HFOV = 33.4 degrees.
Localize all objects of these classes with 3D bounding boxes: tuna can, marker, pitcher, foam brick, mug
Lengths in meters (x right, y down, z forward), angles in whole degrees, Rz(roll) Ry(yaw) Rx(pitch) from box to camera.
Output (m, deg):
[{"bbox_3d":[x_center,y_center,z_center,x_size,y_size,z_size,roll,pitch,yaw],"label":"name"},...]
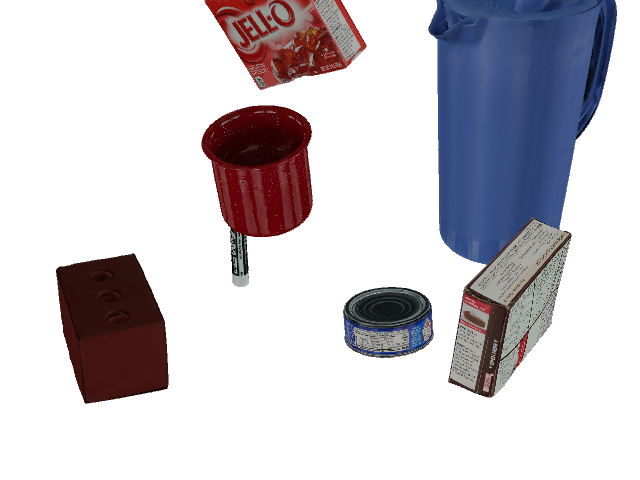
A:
[{"bbox_3d":[0.064,0.077,1.019,0.086,0.034,0.086,-5,23,2],"label":"tuna can"},{"bbox_3d":[-0.091,-0.002,1.179,0.020,0.121,0.020,0,34,0],"label":"marker"},{"bbox_3d":[0.171,-0.107,0.926,0.149,0.243,0.145,6,32,12],"label":"pitcher"},{"bbox_3d":[-0.129,0.054,0.658,0.053,0.051,0.078,-10,35,-20],"label":"foam brick"},{"bbox_3d":[-0.053,-0.064,0.926,0.093,0.081,0.117,-14,41,-8],"label":"mug"}]

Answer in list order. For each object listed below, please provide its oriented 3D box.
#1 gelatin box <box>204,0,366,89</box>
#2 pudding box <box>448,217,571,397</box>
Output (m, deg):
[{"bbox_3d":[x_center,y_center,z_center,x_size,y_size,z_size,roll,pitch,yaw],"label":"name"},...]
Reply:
[{"bbox_3d":[-0.024,-0.142,0.697,0.089,0.073,0.030,-5,36,46],"label":"gelatin box"},{"bbox_3d":[0.140,0.049,0.784,0.039,0.090,0.113,22,39,25],"label":"pudding box"}]
